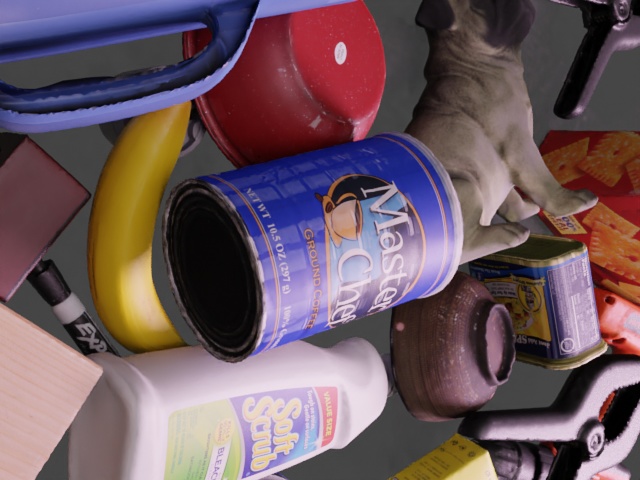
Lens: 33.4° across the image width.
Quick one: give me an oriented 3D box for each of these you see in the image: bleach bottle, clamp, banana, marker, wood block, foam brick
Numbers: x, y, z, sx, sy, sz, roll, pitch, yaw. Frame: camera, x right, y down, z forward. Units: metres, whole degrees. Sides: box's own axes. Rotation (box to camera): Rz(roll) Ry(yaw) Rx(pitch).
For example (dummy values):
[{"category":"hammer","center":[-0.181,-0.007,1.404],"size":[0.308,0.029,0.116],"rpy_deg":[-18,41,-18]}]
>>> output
[{"category":"bleach bottle","center":[-0.036,0.103,0.687],"size":[0.250,0.068,0.103],"rpy_deg":[-9,118,-43]},{"category":"clamp","center":[0.188,0.143,0.804],"size":[0.209,0.036,0.164],"rpy_deg":[-41,122,-25]},{"category":"clamp","center":[0.228,-0.172,0.855],"size":[0.171,0.039,0.120],"rpy_deg":[-23,112,-30]},{"category":"banana","center":[-0.105,0.003,0.629],"size":[0.069,0.037,0.198],"rpy_deg":[-21,132,-27]},{"category":"marker","center":[-0.141,0.060,0.650],"size":[0.020,0.020,0.121],"rpy_deg":[-41,118,-23]},{"category":"wood block","center":[-0.229,0.046,0.545],"size":[0.205,0.090,0.090],"rpy_deg":[39,75,-32]},{"category":"foam brick","center":[-0.177,-0.014,0.594],"size":[0.051,0.053,0.078],"rpy_deg":[45,71,-31]}]

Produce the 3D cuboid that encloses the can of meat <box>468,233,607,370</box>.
[{"category":"can of meat","center":[0.160,0.043,0.805],"size":[0.057,0.102,0.084],"rpy_deg":[-21,106,-30]}]

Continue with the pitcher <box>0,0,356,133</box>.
[{"category":"pitcher","center":[-0.087,-0.155,0.547],"size":[0.242,0.145,0.149],"rpy_deg":[-11,120,-18]}]

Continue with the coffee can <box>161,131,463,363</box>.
[{"category":"coffee can","center":[-0.004,0.001,0.607],"size":[0.140,0.103,0.103],"rpy_deg":[-16,106,-33]}]

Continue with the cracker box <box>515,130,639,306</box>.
[{"category":"cracker box","center":[0.278,-0.006,0.808],"size":[0.164,0.214,0.072],"rpy_deg":[45,71,-31]}]

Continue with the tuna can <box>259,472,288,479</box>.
[{"category":"tuna can","center":[-0.052,0.193,0.722],"size":[0.085,0.034,0.086],"rpy_deg":[-6,101,-33]}]

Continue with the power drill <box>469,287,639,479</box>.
[{"category":"power drill","center":[0.212,0.136,0.883],"size":[0.184,0.057,0.187],"rpy_deg":[25,85,-31]}]

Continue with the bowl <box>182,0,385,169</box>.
[{"category":"bowl","center":[-0.008,-0.112,0.661],"size":[0.161,0.055,0.162],"rpy_deg":[12,74,-48]}]

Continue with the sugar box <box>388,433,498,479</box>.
[{"category":"sugar box","center":[0.056,0.228,0.783],"size":[0.176,0.048,0.093],"rpy_deg":[-31,114,-21]}]
